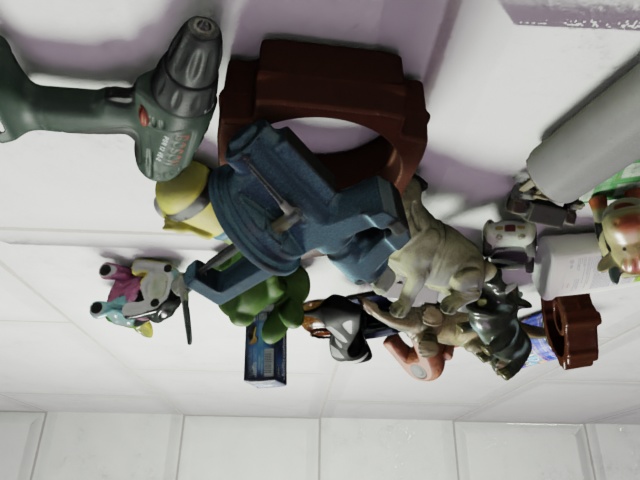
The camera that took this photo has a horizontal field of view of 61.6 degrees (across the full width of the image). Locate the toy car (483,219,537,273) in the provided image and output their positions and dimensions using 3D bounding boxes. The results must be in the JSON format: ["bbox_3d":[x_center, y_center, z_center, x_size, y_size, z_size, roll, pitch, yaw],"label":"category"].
[{"bbox_3d":[0.284,0.011,0.804,0.074,0.056,0.201,-2,165,19],"label":"toy car"}]

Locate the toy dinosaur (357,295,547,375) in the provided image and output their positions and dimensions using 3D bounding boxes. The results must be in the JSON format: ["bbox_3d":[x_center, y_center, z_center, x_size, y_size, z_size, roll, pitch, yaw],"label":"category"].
[{"bbox_3d":[0.273,0.152,0.978,0.471,0.105,0.199,15,-170,-18],"label":"toy dinosaur"}]

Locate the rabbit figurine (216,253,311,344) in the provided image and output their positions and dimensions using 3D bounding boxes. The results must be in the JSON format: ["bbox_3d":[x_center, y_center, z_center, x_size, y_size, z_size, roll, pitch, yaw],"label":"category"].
[{"bbox_3d":[-0.077,0.083,0.902,0.170,0.159,0.121,4,148,-42],"label":"rabbit figurine"}]

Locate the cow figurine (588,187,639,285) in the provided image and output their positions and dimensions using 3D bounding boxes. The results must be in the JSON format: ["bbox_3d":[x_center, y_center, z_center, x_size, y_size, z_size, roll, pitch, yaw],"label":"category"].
[{"bbox_3d":[0.394,0.002,0.688,0.086,0.127,0.194,-15,157,26],"label":"cow figurine"}]

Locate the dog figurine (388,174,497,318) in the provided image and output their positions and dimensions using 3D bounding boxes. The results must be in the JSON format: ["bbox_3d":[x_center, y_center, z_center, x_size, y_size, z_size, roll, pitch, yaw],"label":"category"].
[{"bbox_3d":[0.149,-0.009,0.703,0.172,0.121,0.190,-14,124,-11],"label":"dog figurine"}]

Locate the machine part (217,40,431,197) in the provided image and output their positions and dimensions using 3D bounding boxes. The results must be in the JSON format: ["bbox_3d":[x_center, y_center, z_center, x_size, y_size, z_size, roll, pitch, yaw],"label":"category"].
[{"bbox_3d":[-0.002,-0.105,0.560,0.201,0.087,0.201,4,155,-6],"label":"machine part"}]

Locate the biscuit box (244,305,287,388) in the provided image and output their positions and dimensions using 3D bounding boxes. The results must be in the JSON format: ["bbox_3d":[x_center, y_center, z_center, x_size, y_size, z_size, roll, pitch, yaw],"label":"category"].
[{"bbox_3d":[-0.096,0.161,0.971,0.059,0.203,0.062,-8,154,14],"label":"biscuit box"}]

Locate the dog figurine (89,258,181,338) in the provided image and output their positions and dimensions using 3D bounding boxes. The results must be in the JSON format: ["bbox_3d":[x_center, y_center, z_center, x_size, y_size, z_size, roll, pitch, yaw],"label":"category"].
[{"bbox_3d":[-0.326,0.119,1.012,0.192,0.108,0.219,-3,158,1],"label":"dog figurine"}]

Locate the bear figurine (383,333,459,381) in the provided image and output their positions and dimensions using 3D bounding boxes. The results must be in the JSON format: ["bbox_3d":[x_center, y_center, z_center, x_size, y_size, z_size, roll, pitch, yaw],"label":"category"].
[{"bbox_3d":[0.246,0.200,1.137,0.120,0.196,0.132,-21,107,52],"label":"bear figurine"}]

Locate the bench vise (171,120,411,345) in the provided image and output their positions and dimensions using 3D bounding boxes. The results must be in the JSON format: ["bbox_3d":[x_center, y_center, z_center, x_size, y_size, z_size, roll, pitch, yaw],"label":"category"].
[{"bbox_3d":[-0.041,0.003,0.528,0.241,0.129,0.223,-33,133,22],"label":"bench vise"}]

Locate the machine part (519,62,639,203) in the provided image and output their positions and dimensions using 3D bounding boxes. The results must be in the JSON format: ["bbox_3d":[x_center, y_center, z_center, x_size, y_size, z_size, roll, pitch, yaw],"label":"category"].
[{"bbox_3d":[0.298,-0.109,0.551,0.079,0.079,0.243,10,151,-18],"label":"machine part"}]

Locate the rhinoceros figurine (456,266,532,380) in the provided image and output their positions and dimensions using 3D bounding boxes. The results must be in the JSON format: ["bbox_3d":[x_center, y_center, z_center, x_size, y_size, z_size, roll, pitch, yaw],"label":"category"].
[{"bbox_3d":[0.273,0.124,0.812,0.112,0.073,0.190,-35,120,-7],"label":"rhinoceros figurine"}]

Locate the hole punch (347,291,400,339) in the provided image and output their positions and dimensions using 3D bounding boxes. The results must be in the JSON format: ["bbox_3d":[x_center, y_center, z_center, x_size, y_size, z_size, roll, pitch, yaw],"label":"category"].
[{"bbox_3d":[0.119,0.165,1.106,0.142,0.092,0.115,-18,152,27],"label":"hole punch"}]

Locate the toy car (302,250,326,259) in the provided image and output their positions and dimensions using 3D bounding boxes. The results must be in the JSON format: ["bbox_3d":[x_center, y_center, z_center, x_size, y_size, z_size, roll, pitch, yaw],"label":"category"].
[{"bbox_3d":[-0.002,-0.002,0.804,0.202,0.053,0.089,-8,148,9],"label":"toy car"}]

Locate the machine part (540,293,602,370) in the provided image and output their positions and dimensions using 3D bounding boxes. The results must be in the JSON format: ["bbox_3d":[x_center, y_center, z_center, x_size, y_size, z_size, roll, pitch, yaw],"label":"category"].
[{"bbox_3d":[0.427,0.130,0.925,0.056,0.179,0.179,-8,153,9],"label":"machine part"}]

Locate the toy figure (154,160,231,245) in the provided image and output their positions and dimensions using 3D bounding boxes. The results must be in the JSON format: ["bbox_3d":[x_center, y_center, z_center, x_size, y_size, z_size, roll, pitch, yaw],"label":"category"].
[{"bbox_3d":[-0.128,-0.042,0.700,0.180,0.082,0.089,27,125,-30],"label":"toy figure"}]

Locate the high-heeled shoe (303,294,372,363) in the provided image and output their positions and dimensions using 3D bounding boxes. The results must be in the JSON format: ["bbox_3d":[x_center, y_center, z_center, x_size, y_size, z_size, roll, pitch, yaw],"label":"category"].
[{"bbox_3d":[0.070,0.164,0.956,0.145,0.086,0.248,-7,148,39],"label":"high-heeled shoe"}]

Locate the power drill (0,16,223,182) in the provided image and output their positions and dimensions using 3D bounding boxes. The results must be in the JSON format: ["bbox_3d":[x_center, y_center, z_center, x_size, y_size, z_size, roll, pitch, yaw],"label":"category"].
[{"bbox_3d":[-0.205,-0.141,0.514,0.207,0.086,0.232,0,157,-16],"label":"power drill"}]

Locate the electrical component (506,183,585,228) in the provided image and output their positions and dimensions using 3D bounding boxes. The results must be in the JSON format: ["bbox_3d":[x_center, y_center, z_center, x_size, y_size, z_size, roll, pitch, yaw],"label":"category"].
[{"bbox_3d":[0.290,-0.046,0.698,0.102,0.078,0.045,12,111,-8],"label":"electrical component"}]
